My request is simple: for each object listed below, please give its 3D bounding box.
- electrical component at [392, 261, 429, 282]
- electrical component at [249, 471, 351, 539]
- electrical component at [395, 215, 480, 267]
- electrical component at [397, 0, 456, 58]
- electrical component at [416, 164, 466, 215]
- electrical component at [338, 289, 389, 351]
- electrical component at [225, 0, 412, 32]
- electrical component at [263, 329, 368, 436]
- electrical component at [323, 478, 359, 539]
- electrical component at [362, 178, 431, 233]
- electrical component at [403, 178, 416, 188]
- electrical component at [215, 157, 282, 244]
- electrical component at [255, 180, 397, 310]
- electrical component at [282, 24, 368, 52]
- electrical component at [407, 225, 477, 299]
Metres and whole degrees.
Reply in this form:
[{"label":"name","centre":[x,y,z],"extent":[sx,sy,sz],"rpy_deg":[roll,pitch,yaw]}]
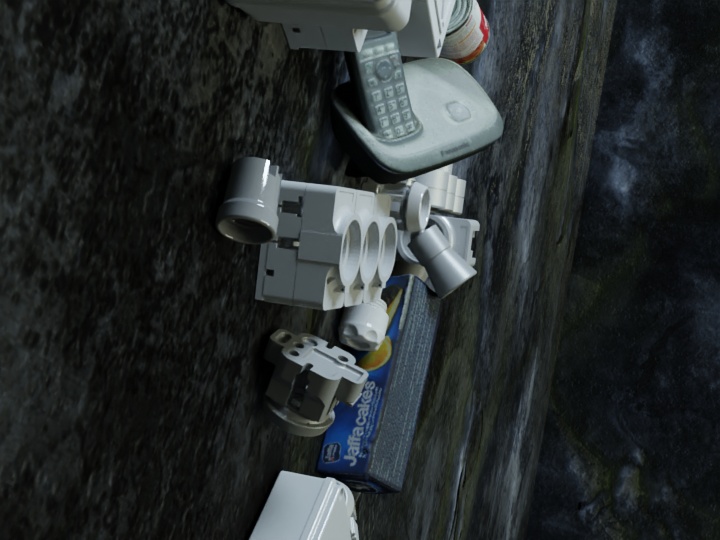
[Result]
[{"label":"electrical component","centre":[0.053,0.005,1.141],"extent":[0.040,0.040,0.046],"rpy_deg":[76,34,-52]},{"label":"electrical component","centre":[-0.051,0.238,0.868],"extent":[0.108,0.056,0.108],"rpy_deg":[-64,156,-46]},{"label":"electrical component","centre":[0.070,-0.031,1.090],"extent":[0.056,0.089,0.050],"rpy_deg":[-7,104,-73]},{"label":"electrical component","centre":[0.052,-0.268,0.980],"extent":[0.108,0.056,0.108],"rpy_deg":[71,31,-56]},{"label":"electrical component","centre":[0.079,-0.101,1.155],"extent":[0.138,0.052,0.073],"rpy_deg":[4,94,-73]},{"label":"electrical component","centre":[0.006,0.040,0.991],"extent":[0.043,0.043,0.062],"rpy_deg":[66,35,-60]},{"label":"electrical component","centre":[-0.024,-0.194,0.665],"extent":[0.057,0.113,0.078],"rpy_deg":[9,88,-76]},{"label":"electrical component","centre":[-0.040,0.089,0.818],"extent":[0.057,0.078,0.058],"rpy_deg":[-68,169,22]},{"label":"electrical component","centre":[-0.026,0.215,0.953],"extent":[0.055,0.048,0.066],"rpy_deg":[72,8,-51]},{"label":"electrical component","centre":[0.035,-0.061,1.022],"extent":[0.066,0.055,0.048],"rpy_deg":[63,39,-63]},{"label":"electrical component","centre":[0.045,-0.110,1.059],"extent":[0.040,0.040,0.078],"rpy_deg":[7,91,-73]},{"label":"electrical component","centre":[-0.071,-0.046,0.706],"extent":[0.040,0.040,0.046],"rpy_deg":[64,31,-61]},{"label":"electrical component","centre":[-0.021,-0.019,0.843],"extent":[0.150,0.062,0.089],"rpy_deg":[-4,101,-73]},{"label":"electrical component","centre":[-0.011,-0.243,0.776],"extent":[0.089,0.062,0.150],"rpy_deg":[71,31,-57]},{"label":"electrical component","centre":[0.076,-0.010,1.037],"extent":[0.065,0.044,0.044],"rpy_deg":[54,18,5]}]
